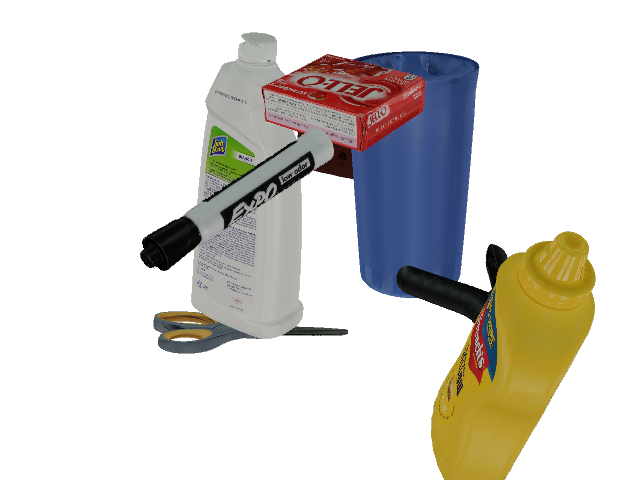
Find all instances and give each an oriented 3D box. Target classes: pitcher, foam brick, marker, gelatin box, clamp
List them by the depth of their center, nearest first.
[{"bbox_3d":[-0.040,-0.021,0.526,0.120,0.020,0.020,-36,22,-33],"label":"marker"},{"bbox_3d":[0.016,-0.098,0.737,0.089,0.030,0.073,21,39,35],"label":"gelatin box"},{"bbox_3d":[0.164,0.054,0.942,0.120,0.039,0.172,-25,44,-33],"label":"clamp"},{"bbox_3d":[0.099,-0.073,1.113,0.149,0.243,0.145,-8,24,-14],"label":"pitcher"},{"bbox_3d":[0.015,-0.115,1.298,0.078,0.053,0.051,13,31,20],"label":"foam brick"}]

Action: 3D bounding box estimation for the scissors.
[{"bbox_3d":[-0.078,0.098,1.089,0.202,0.016,0.096,6,18,9],"label":"scissors"}]

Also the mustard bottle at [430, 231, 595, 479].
[{"bbox_3d":[0.117,0.065,0.636,0.058,0.096,0.192,16,-43,0],"label":"mustard bottle"}]

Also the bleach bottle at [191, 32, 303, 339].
[{"bbox_3d":[-0.055,-0.048,0.905,0.103,0.251,0.068,20,28,27],"label":"bleach bottle"}]
